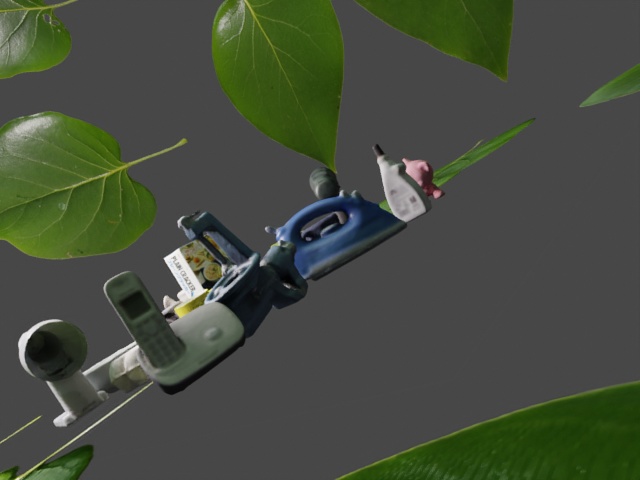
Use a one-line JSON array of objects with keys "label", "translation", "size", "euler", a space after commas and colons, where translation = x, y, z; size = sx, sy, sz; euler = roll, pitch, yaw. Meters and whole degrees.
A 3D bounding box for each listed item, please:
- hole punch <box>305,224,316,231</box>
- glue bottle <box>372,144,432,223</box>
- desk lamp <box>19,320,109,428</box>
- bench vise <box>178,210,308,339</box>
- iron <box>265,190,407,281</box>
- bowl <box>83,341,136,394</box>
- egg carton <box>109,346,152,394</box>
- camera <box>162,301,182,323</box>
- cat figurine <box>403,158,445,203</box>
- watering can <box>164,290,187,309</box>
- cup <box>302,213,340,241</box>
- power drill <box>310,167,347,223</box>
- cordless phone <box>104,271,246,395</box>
[{"label": "hole punch", "translation": [0.023, -0.012, 1.514], "size": [0.101, 0.091, 0.108], "euler": [-33, 4, -35]}, {"label": "glue bottle", "translation": [0.157, -0.122, 1.175], "size": [0.078, 0.173, 0.037], "euler": [-29, 4, 37]}, {"label": "desk lamp", "translation": [-0.540, 0.272, 1.182], "size": [0.118, 0.213, 0.202], "euler": [-33, 4, -39]}, {"label": "bench vise", "translation": [-0.136, 0.039, 0.964], "size": [0.121, 0.220, 0.208], "euler": [-29, 3, 29]}, {"label": "iron", "translation": [0.025, -0.021, 1.121], "size": [0.258, 0.141, 0.118], "euler": [-31, 3, 5]}, {"label": "bowl", "translation": [-0.463, 0.300, 1.306], "size": [0.167, 0.075, 0.167], "euler": [-31, 3, 2]}, {"label": "egg carton", "translation": [-0.351, 0.244, 1.162], "size": [0.107, 0.069, 0.151], "euler": [-29, 3, 28]}, {"label": "camera", "translation": [-0.389, 0.230, 1.490], "size": [0.143, 0.101, 0.137], "euler": [-29, 3, 33]}, {"label": "cat figurine", "translation": [0.228, -0.139, 1.301], "size": [0.067, 0.118, 0.128], "euler": [-31, 3, 6]}, {"label": "watering can", "translation": [-0.371, 0.155, 1.672], "size": [0.173, 0.194, 0.100], "euler": [-32, 3, -20]}, {"label": "cup", "translation": [0.012, 0.005, 1.288], "size": [0.118, 0.095, 0.091], "euler": [-34, 4, -43]}, {"label": "power drill", "translation": [0.041, -0.085, 1.394], "size": [0.075, 0.208, 0.229], "euler": [-31, 3, 3]}, {"label": "cordless phone", "translation": [-0.208, 0.110, 0.819], "size": [0.148, 0.185, 0.094], "euler": [-33, 4, -29]}]
